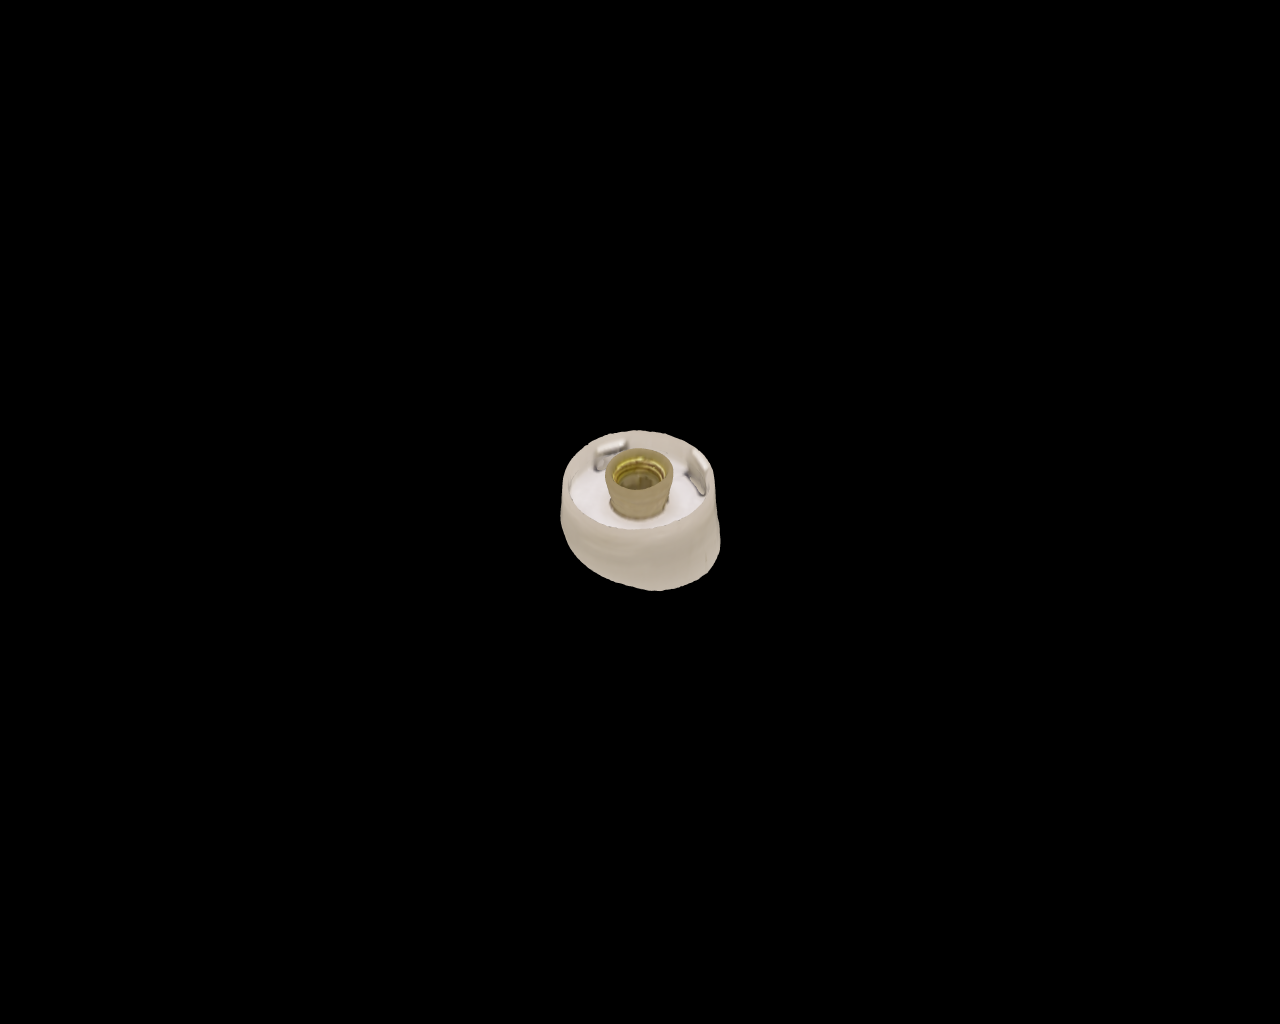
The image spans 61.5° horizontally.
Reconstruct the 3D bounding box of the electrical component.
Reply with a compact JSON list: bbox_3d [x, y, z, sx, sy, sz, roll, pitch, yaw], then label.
[{"bbox_3d":[0.001,-0.003,0.650,0.099,0.064,0.099,0,43,0],"label":"electrical component"}]
